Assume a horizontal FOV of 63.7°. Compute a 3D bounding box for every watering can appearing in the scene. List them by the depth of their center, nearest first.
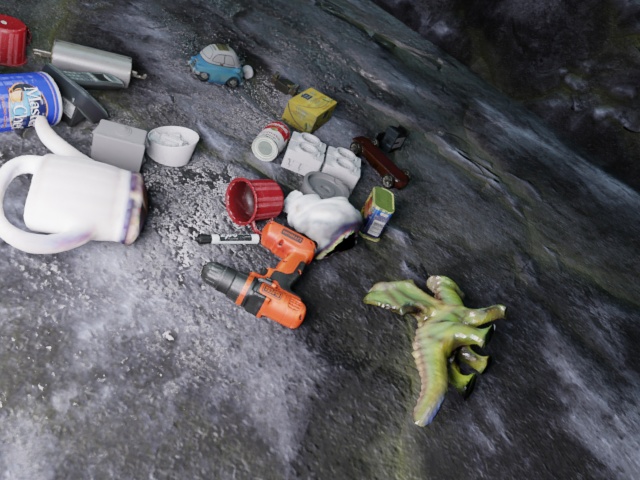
[{"bbox_3d":[-0.396,-0.098,0.843,0.224,0.102,0.356,11,37,-24],"label":"watering can"}]

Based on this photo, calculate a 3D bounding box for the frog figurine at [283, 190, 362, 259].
[{"bbox_3d":[0.003,-0.052,1.040,0.139,0.120,0.161,-26,70,-28],"label":"frog figurine"}]

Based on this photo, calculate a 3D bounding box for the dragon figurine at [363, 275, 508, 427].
[{"bbox_3d":[0.184,0.156,0.923,0.245,0.120,0.414,26,28,31],"label":"dragon figurine"}]
